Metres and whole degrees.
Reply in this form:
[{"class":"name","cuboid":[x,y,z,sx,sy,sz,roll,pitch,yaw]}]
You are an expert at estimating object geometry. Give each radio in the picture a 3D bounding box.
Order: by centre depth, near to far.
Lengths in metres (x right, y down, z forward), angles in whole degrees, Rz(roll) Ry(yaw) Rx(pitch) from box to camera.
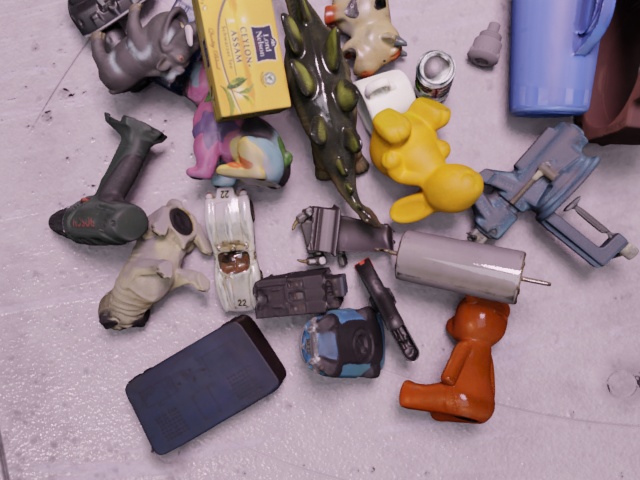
[{"class":"radio","cuboid":[-0.183,0.226,0.856,0.230,0.073,0.131,-31,88,4]}]

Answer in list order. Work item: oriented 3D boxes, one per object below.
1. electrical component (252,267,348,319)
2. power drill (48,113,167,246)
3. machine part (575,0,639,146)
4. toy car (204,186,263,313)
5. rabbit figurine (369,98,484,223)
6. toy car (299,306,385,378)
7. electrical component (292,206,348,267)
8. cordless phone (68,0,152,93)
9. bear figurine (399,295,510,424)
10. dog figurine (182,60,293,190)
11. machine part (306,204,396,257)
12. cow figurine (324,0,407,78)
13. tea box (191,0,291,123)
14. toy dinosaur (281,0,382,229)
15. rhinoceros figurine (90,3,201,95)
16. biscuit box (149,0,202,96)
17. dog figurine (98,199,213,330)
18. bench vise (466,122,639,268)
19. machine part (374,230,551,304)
[{"class":"electrical component","cuboid":[-0.025,0.077,0.814,0.134,0.115,0.058,-7,94,6]},{"class":"power drill","cuboid":[-0.332,-0.091,0.831,0.232,0.086,0.207,14,76,41]},{"class":"machine part","cuboid":[0.429,-0.233,0.720,0.087,0.201,0.200,5,92,1]},{"class":"toy car","cuboid":[-0.133,0.017,0.840,0.074,0.056,0.201,-5,104,5]},{"class":"rabbit figurine","cuboid":[0.149,-0.095,0.768,0.173,0.122,0.162,43,135,27]},{"class":"toy car","cuboid":[0.022,0.159,0.813,0.103,0.161,0.109,-15,77,43]},{"class":"electrical component","cuboid":[-0.001,-0.004,0.844,0.078,0.045,0.102,-8,92,7]},{"class":"cordless phone","cuboid":[-0.303,-0.343,0.854,0.147,0.089,0.184,-31,100,4]},{"class":"bear figurine","cuboid":[0.211,0.169,0.809,0.132,0.120,0.196,-13,58,45]},{"class":"dog figurine","cuboid":[-0.127,-0.191,0.813,0.192,0.108,0.219,3,88,25]},{"class":"machine part","cuboid":[0.050,-0.010,0.822,0.139,0.039,0.084,10,79,-15]},{"class":"cow figurine","cuboid":[0.071,-0.342,0.811,0.127,0.085,0.194,4,90,10]},{"class":"tea box","cuboid":[-0.105,-0.248,0.712,0.098,0.068,0.169,-14,98,-16]},{"class":"toy dinosaur","cuboid":[-0.003,-0.232,0.760,0.105,0.198,0.471,-22,92,-2]},{"class":"rhinoceros figurine","cuboid":[-0.239,-0.273,0.771,0.190,0.073,0.112,-19,78,15]},{"class":"biscuit box","cuboid":[-0.202,-0.330,0.843,0.059,0.063,0.202,31,95,3]},{"class":"dog figurine","cuboid":[-0.279,0.041,0.855,0.191,0.121,0.172,-25,46,27]},{"class":"bench vise","cuboid":[0.337,-0.039,0.777,0.241,0.129,0.223,42,94,10]},{"class":"machine part","cuboid":[0.197,0.037,0.761,0.243,0.079,0.079,11,93,19]}]
